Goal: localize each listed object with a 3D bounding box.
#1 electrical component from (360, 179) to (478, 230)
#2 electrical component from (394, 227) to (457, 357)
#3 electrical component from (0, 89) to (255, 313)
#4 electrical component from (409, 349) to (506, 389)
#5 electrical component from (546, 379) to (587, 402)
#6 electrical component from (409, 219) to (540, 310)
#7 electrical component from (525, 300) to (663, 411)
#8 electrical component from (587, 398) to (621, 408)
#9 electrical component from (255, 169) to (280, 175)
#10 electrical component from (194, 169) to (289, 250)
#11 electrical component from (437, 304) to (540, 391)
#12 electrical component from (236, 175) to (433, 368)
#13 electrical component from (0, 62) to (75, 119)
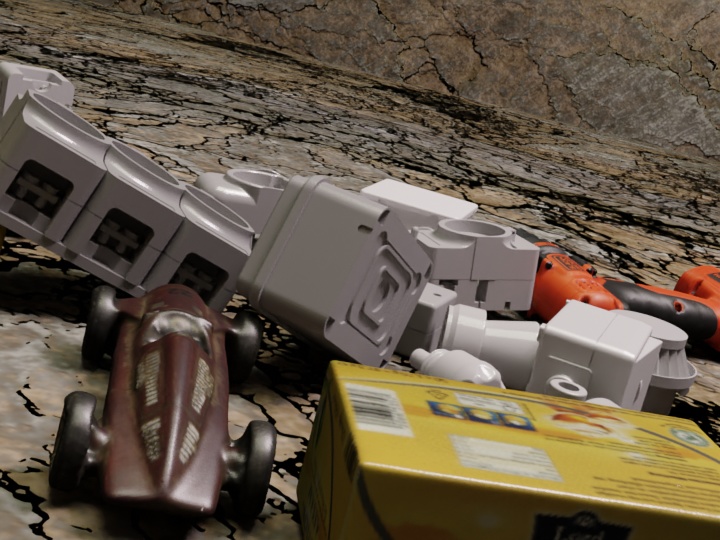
[{"bbox_3d":[0.047,-0.040,0.932,0.100,0.048,0.100,17,15,13],"label":"electrical component"},{"bbox_3d":[0.018,0.005,0.687,0.083,0.075,0.047,19,16,19],"label":"electrical component"},{"bbox_3d":[-0.140,-0.036,0.621,0.150,0.061,0.089,32,6,-27],"label":"electrical component"},{"bbox_3d":[0.050,0.060,0.597,0.035,0.035,0.061,2,17,-37],"label":"electrical component"},{"bbox_3d":[0.087,0.082,0.495,0.043,0.062,0.043,13,15,-4],"label":"electrical component"},{"bbox_3d":[0.081,-0.004,0.796,0.089,0.055,0.050,1,17,-20],"label":"electrical component"},{"bbox_3d":[0.130,0.062,0.609,0.061,0.061,0.096,19,16,18],"label":"electrical component"},{"bbox_3d":[0.133,0.094,0.533,0.040,0.040,0.078,5,17,-30],"label":"electrical component"},{"bbox_3d":[-0.080,-0.055,0.880,0.066,0.048,0.055,12,23,-9],"label":"electrical component"},{"bbox_3d":[-0.077,-0.039,0.795,0.095,0.059,0.053,8,16,-21],"label":"electrical component"},{"bbox_3d":[0.076,0.047,0.647,0.055,0.045,0.045,13,15,1],"label":"electrical component"},{"bbox_3d":[-0.012,0.004,0.596,0.057,0.078,0.113,23,-9,23],"label":"electrical component"},{"bbox_3d":[-0.259,-0.110,0.834,0.050,0.089,0.056,5,17,-31],"label":"electrical component"}]
